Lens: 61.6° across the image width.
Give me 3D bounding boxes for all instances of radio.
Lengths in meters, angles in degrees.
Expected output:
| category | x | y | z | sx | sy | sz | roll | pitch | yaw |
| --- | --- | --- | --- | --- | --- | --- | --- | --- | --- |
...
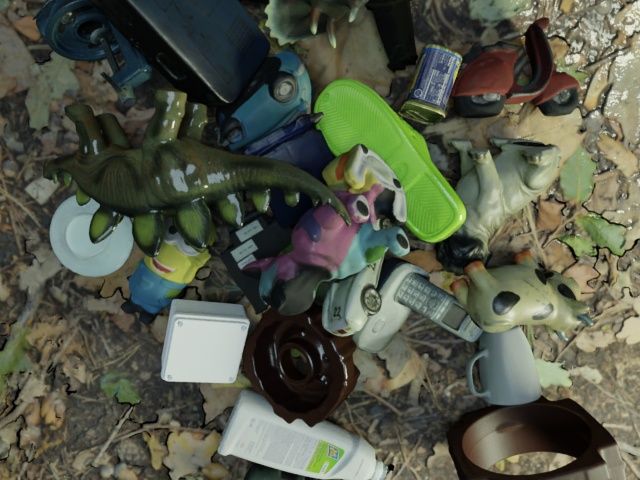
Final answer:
| category | x | y | z | sx | sy | sz | roll | pitch | yaw |
| --- | --- | --- | --- | --- | --- | --- | --- | --- | --- |
| radio | -0.176 | -0.282 | 0.678 | 0.229 | 0.073 | 0.131 | 44 | 61 | -39 |

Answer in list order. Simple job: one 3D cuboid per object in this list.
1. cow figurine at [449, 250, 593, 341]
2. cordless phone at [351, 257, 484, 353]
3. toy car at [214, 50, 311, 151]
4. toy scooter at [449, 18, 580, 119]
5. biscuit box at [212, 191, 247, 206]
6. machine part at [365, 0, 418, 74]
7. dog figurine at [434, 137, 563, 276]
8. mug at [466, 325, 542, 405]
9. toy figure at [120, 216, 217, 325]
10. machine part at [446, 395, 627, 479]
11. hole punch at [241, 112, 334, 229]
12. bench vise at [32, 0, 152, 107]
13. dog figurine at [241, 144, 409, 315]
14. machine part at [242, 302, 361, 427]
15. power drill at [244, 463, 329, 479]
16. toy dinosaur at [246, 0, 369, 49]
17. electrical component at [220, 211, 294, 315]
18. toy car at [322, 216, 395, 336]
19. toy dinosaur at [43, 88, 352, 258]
| category | x | y | z | sx | sy | sz | roll | pitch | yaw |
| --- | --- | --- | --- | --- | --- | --- | --- | --- | --- |
| cow figurine | 0.293 | 0.084 | 0.755 | 0.195 | 0.085 | 0.127 | -7 | 60 | -28 |
| cordless phone | 0.140 | 0.120 | 0.789 | 0.184 | 0.089 | 0.146 | 31 | 95 | -6 |
| toy car | -0.068 | -0.177 | 0.753 | 0.161 | 0.109 | 0.102 | -44 | 124 | 8 |
| toy scooter | 0.272 | -0.241 | 0.753 | 0.184 | 0.075 | 0.135 | -2 | 96 | -2 |
| biscuit box | -0.209 | -0.076 | 0.766 | 0.203 | 0.059 | 0.062 | -2 | 96 | 13 |
| machine part | 0.108 | -0.312 | 0.768 | 0.084 | 0.039 | 0.138 | -10 | 94 | -3 |
| dog figurine | 0.257 | -0.045 | 0.771 | 0.172 | 0.121 | 0.190 | 0 | 110 | 3 |
| mug | 0.263 | 0.181 | 0.792 | 0.110 | 0.081 | 0.107 | -7 | 87 | -10 |
| toy figure | -0.222 | 0.034 | 0.787 | 0.082 | 0.089 | 0.180 | 28 | 106 | -21 |
| machine part | 0.291 | 0.306 | 0.742 | 0.201 | 0.201 | 0.087 | -17 | 99 | 2 |
| hole punch | -0.036 | -0.091 | 0.731 | 0.142 | 0.115 | 0.092 | -29 | 60 | -8 |
| bench vise | -0.279 | -0.297 | 0.725 | 0.224 | 0.128 | 0.240 | -27 | 77 | 11 |
| dog figurine | -0.001 | -0.002 | 0.702 | 0.219 | 0.192 | 0.108 | -32 | 127 | 32 |
| machine part | -0.027 | 0.173 | 0.770 | 0.180 | 0.056 | 0.179 | 7 | 102 | 33 |
| power drill | -0.034 | 0.461 | 0.826 | 0.232 | 0.086 | 0.207 | 27 | 100 | -2 |
| toy dinosaur | -0.105 | -0.398 | 0.729 | 0.405 | 0.131 | 0.192 | 25 | 95 | 5 |
| electrical component | -0.078 | 0.024 | 0.794 | 0.115 | 0.058 | 0.134 | -29 | 94 | 2 |
| toy car | 0.055 | 0.037 | 0.742 | 0.056 | 0.073 | 0.202 | 32 | 57 | -24 |
| toy dinosaur | -0.184 | -0.080 | 0.672 | 0.472 | 0.105 | 0.198 | 0 | 93 | 25 |
